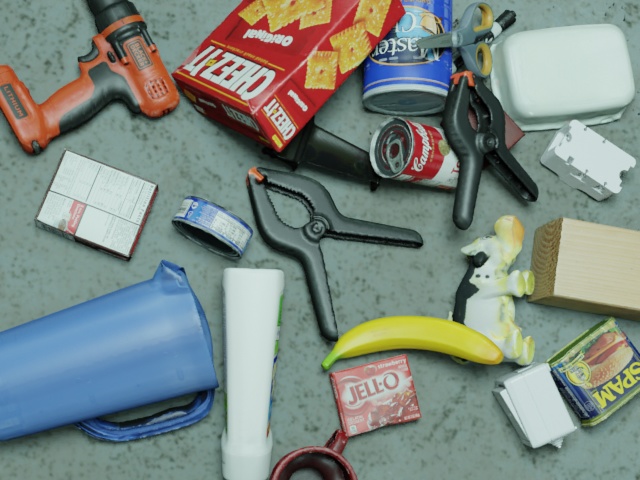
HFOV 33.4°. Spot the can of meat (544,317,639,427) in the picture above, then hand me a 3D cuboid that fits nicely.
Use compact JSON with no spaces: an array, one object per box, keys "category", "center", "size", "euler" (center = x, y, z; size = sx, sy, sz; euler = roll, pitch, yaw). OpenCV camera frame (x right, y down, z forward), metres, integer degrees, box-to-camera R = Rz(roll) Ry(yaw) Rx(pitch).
[{"category":"can of meat","center":[0.318,0.149,1.217],"size":[0.102,0.057,0.084],"euler":[-34,85,-12]}]

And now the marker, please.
[{"category":"marker","center":[0.189,-0.236,1.276],"size":[0.121,0.020,0.020],"euler":[-40,89,-12]}]

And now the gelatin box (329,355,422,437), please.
[{"category":"gelatin box","center":[0.061,0.173,1.188],"size":[0.089,0.030,0.073],"euler":[-12,83,-10]}]

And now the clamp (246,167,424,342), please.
[{"category":"clamp","center":[-0.008,0.001,1.199],"size":[0.210,0.036,0.164],"euler":[36,70,0]}]

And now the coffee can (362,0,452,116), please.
[{"category":"coffee can","center":[0.101,-0.223,1.219],"size":[0.102,0.103,0.140],"euler":[3,81,-8]}]

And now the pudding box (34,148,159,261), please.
[{"category":"pudding box","center":[-0.245,-0.039,1.173],"size":[0.113,0.039,0.090],"euler":[22,78,-6]}]

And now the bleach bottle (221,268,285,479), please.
[{"category":"bleach bottle","center":[-0.076,0.156,1.146],"size":[0.068,0.102,0.251],"euler":[2,88,-2]}]

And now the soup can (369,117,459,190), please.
[{"category":"soup can","center":[0.115,-0.096,1.198],"size":[0.102,0.069,0.068],"euler":[8,78,-39]}]

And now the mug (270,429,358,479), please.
[{"category":"mug","center":[-0.005,0.255,1.139],"size":[0.093,0.081,0.117],"euler":[29,79,-3]}]

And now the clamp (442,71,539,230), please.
[{"category":"clamp","center":[0.187,-0.103,1.185],"size":[0.120,0.039,0.171],"euler":[-12,97,-36]}]

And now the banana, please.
[{"category":"banana","center":[0.102,0.113,1.175],"size":[0.198,0.037,0.069],"euler":[-5,53,14]}]

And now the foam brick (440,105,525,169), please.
[{"category":"foam brick","center":[0.188,-0.129,1.243],"size":[0.051,0.053,0.078],"euler":[-42,90,-12]}]

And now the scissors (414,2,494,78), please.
[{"category":"scissors","center":[0.155,-0.208,1.191],"size":[0.201,0.016,0.096],"euler":[-45,128,-49]}]

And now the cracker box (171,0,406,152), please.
[{"category":"cracker box","center":[-0.037,-0.215,1.167],"size":[0.213,0.164,0.072],"euler":[-48,134,-12]}]

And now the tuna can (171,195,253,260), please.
[{"category":"tuna can","center":[-0.117,-0.014,1.164],"size":[0.086,0.086,0.033],"euler":[28,76,-3]}]

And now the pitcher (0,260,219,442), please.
[{"category":"pitcher","center":[-0.230,0.133,1.111],"size":[0.242,0.145,0.149],"euler":[-17,70,-7]}]

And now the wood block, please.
[{"category":"wood block","center":[0.354,0.041,1.221],"size":[0.206,0.090,0.091],"euler":[10,80,-7]}]

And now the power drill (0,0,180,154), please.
[{"category":"power drill","center":[-0.273,-0.193,1.183],"size":[0.187,0.057,0.184],"euler":[-28,86,-11]}]
